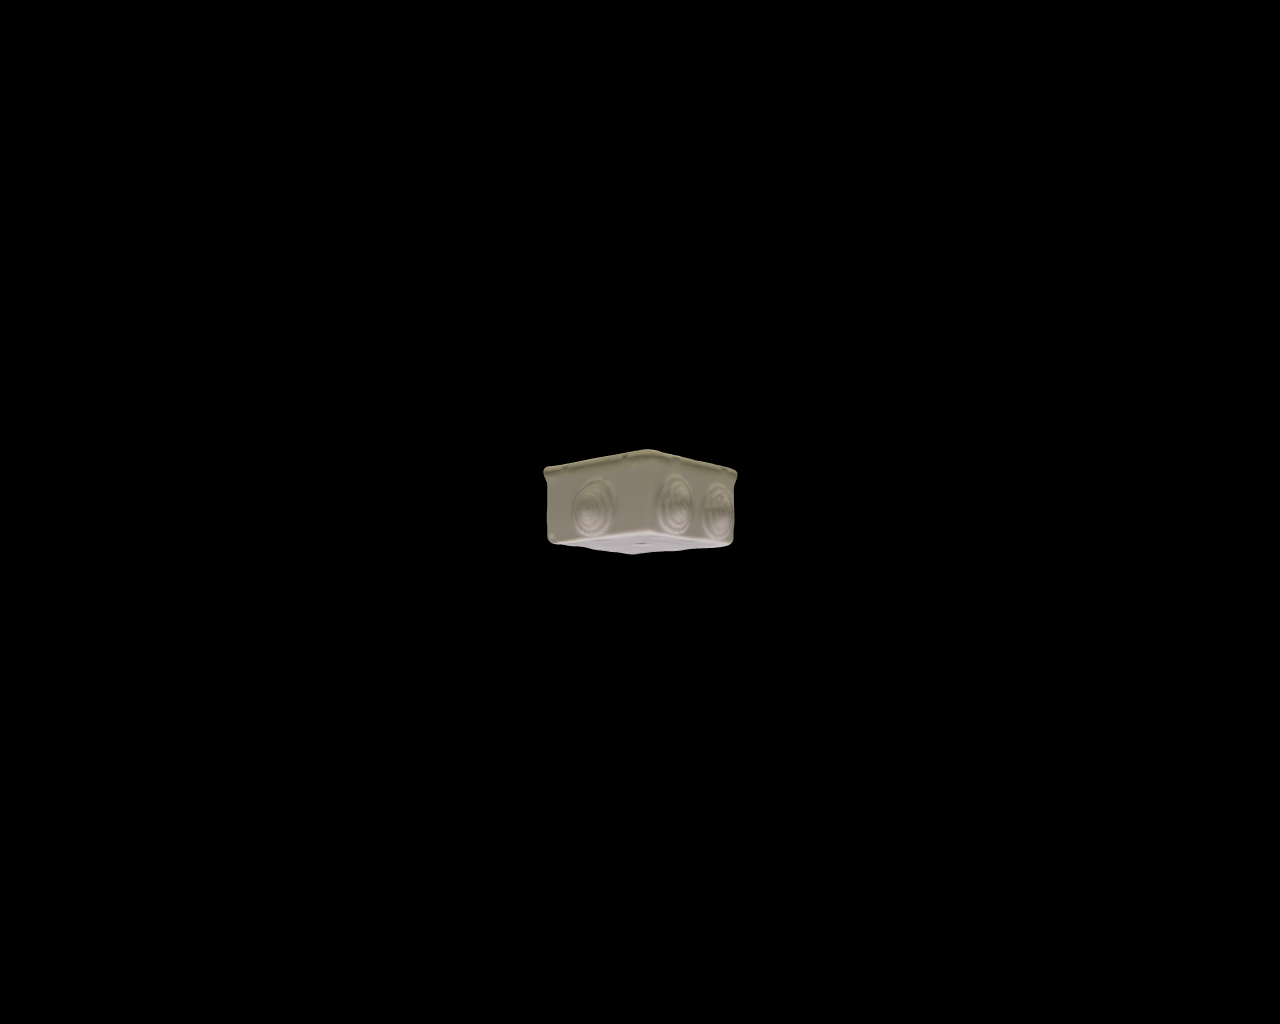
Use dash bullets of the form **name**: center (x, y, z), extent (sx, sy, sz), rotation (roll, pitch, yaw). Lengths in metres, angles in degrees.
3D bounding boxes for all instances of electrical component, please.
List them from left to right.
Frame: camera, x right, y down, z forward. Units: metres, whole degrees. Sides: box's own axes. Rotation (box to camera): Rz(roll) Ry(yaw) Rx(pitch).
- **electrical component**: center (0.001, -0.003, 0.650), extent (0.099, 0.048, 0.100), rotation (-7, -11, 39)
